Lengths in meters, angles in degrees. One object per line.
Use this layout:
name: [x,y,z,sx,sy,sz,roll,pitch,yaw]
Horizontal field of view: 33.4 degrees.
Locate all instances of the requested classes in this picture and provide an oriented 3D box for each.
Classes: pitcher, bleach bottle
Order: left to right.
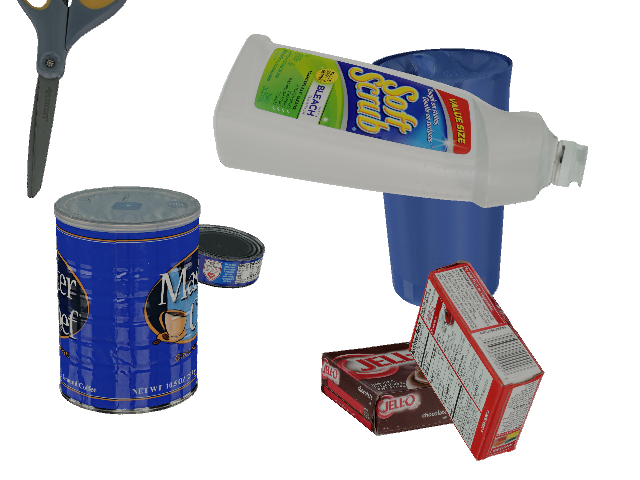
bleach bottle: [0.058,-0.078,0.745,0.251,0.102,0.068,10,-38,12]
pitcher: [0.124,-0.065,1.051,0.149,0.243,0.145,-14,25,-23]

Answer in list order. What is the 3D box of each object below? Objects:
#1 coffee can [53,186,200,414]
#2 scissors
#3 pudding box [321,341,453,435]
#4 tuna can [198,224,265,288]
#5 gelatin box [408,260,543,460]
coffee can: [-0.139,0.040,0.775,0.103,0.140,0.103,2,17,-1]
scissors: [-0.171,-0.132,0.753,0.096,0.202,0.016,-9,-12,-10]
pudding box: [0.069,0.110,0.820,0.113,0.039,0.090,-2,15,-27]
tuna can: [-0.100,0.015,1.067,0.086,0.034,0.086,11,20,-4]
gelatin box: [0.087,0.068,0.610,0.030,0.073,0.089,-14,49,-19]
